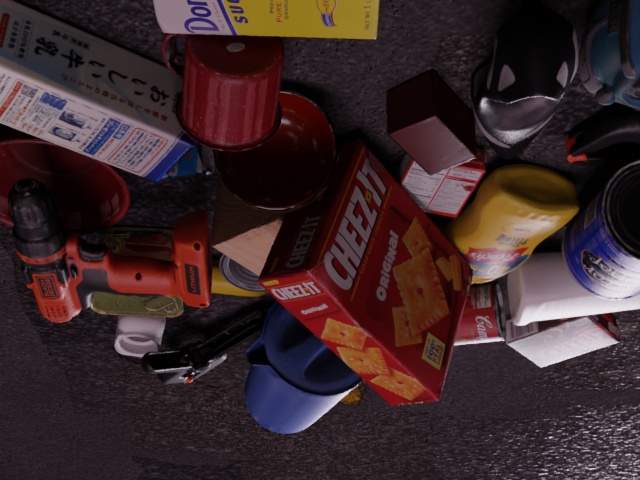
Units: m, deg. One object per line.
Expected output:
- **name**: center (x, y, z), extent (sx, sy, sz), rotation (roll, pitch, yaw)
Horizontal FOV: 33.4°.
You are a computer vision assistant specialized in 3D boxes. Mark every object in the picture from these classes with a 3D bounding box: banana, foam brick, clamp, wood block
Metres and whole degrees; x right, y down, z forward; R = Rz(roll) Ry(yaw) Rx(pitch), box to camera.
- **banana**: center (-0.141, 0.048, 1.230), extent (0.197, 0.037, 0.070), rotation (5, 145, -5)
- **foam brick**: center (0.101, -0.104, 0.964), extent (0.051, 0.053, 0.078), rotation (-20, 141, 30)
- **clamp**: center (0.318, -0.092, 0.986), extent (0.172, 0.039, 0.120), rotation (-9, 144, 29)
- **clamp**: center (-0.147, 0.144, 1.349), extent (0.164, 0.036, 0.210), rotation (-21, 168, -14)
- **wood block**: center (-0.008, 0.001, 1.101), extent (0.090, 0.091, 0.205), rotation (-21, 141, 33)

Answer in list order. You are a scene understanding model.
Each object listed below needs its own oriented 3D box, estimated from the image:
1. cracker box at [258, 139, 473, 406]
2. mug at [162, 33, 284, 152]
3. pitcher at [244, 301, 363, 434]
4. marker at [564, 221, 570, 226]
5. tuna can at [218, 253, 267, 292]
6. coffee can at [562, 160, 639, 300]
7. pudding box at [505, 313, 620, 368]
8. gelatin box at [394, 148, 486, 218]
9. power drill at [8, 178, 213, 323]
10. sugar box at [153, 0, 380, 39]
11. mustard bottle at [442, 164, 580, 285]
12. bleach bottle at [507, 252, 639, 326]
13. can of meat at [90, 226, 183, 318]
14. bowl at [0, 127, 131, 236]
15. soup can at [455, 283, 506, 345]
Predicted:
- **cracker box**: center (0.054, 0.034, 1.028), extent (0.072, 0.164, 0.213), rotation (-13, 134, 40)
- **mug**: center (-0.083, -0.141, 0.897), extent (0.117, 0.093, 0.081), rotation (33, 145, 15)
- **pitcher**: center (-0.013, 0.156, 1.305), extent (0.149, 0.145, 0.243), rotation (30, 154, 1)
- **marker**: center (0.295, -0.014, 1.126), extent (0.121, 0.020, 0.020), rotation (14, 145, -18)
- **tuna can**: center (-0.068, 0.018, 1.169), extent (0.086, 0.033, 0.086), rotation (1, 137, 1)
- **coffee can**: center (0.301, -0.007, 1.028), extent (0.103, 0.103, 0.140), rotation (3, 164, -2)
- **pudding box**: center (0.295, 0.111, 1.303), extent (0.114, 0.039, 0.090), rotation (-22, 141, 33)
- **gelatin box**: center (0.114, -0.062, 1.052), extent (0.073, 0.030, 0.089), rotation (10, 147, -9)
- **power drill**: center (-0.202, 0.010, 1.046), extent (0.187, 0.057, 0.184), rotation (0, 138, 1)
- **sugar box**: center (-0.042, -0.202, 0.826), extent (0.176, 0.048, 0.093), rotation (0, 148, 2)
- **mustard bottle**: center (0.180, -0.004, 1.112), extent (0.096, 0.058, 0.192), rotation (8, 148, -19)
- **bleach bottle**: center (0.340, 0.047, 1.180), extent (0.251, 0.068, 0.102), rotation (-4, 159, 1)
- **can of meat**: center (-0.197, 0.034, 1.167), extent (0.102, 0.084, 0.057), rotation (3, 147, -2)
- **bowl**: center (-0.262, -0.068, 1.037), extent (0.162, 0.055, 0.162), rotation (1, 147, 1)
- **soup can**: center (0.162, 0.090, 1.252), extent (0.102, 0.068, 0.068), rotation (-8, 146, 16)
